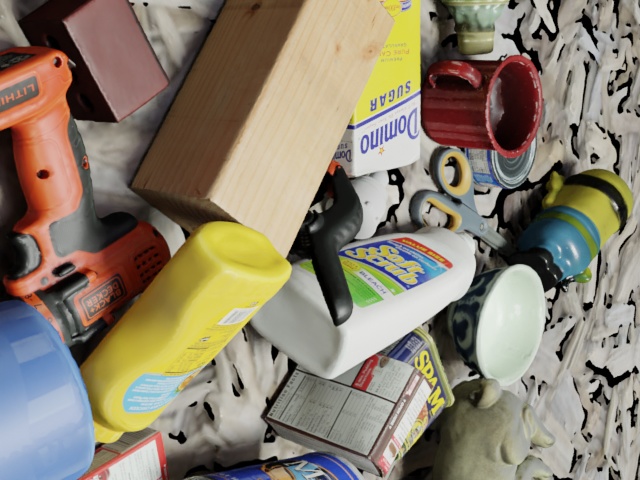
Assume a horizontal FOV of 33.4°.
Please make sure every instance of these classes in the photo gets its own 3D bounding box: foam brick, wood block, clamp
[{"bbox_3d":[-0.145,-0.121,0.688,0.051,0.053,0.078,-47,128,-31],"label":"foam brick"},{"bbox_3d":[-0.039,-0.101,0.780,0.090,0.091,0.206,40,69,-44],"label":"wood block"},{"bbox_3d":[-0.005,0.001,0.820,0.171,0.120,0.039,-54,158,-39],"label":"clamp"}]

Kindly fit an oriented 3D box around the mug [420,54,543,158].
[{"bbox_3d":[0.140,-0.130,0.979,0.117,0.082,0.093,31,75,-46],"label":"mug"}]

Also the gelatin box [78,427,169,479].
[{"bbox_3d":[-0.149,0.184,0.761,0.089,0.030,0.073,-27,118,-43],"label":"gelatin box"}]

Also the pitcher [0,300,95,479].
[{"bbox_3d":[-0.243,0.129,0.544,0.242,0.149,0.145,-22,79,-33],"label":"pitcher"}]

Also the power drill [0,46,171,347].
[{"bbox_3d":[-0.190,-0.011,0.658,0.184,0.057,0.187,-37,125,-36],"label":"power drill"}]

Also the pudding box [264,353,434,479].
[{"bbox_3d":[0.023,0.134,0.879,0.090,0.114,0.039,-59,138,-21],"label":"pudding box"}]

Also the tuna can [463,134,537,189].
[{"bbox_3d":[0.182,-0.094,1.069,0.085,0.034,0.086,-12,106,-46],"label":"tuna can"}]

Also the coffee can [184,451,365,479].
[{"bbox_3d":[-0.038,0.218,0.797,0.140,0.103,0.103,3,96,-51],"label":"coffee can"}]

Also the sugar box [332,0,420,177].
[{"bbox_3d":[0.043,-0.147,0.896,0.093,0.048,0.176,-17,109,-45],"label":"sugar box"}]

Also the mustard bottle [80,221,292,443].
[{"bbox_3d":[-0.107,0.072,0.712,0.192,0.058,0.096,-48,162,18],"label":"mustard bottle"}]

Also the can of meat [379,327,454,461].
[{"bbox_3d":[0.068,0.138,0.973,0.083,0.058,0.102,-43,127,-31],"label":"can of meat"}]

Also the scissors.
[{"bbox_3d":[0.157,-0.034,1.066,0.201,0.016,0.096,9,92,-48],"label":"scissors"}]

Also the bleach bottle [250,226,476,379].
[{"bbox_3d":[0.055,0.034,0.920,0.250,0.103,0.068,-24,142,-50],"label":"bleach bottle"}]
